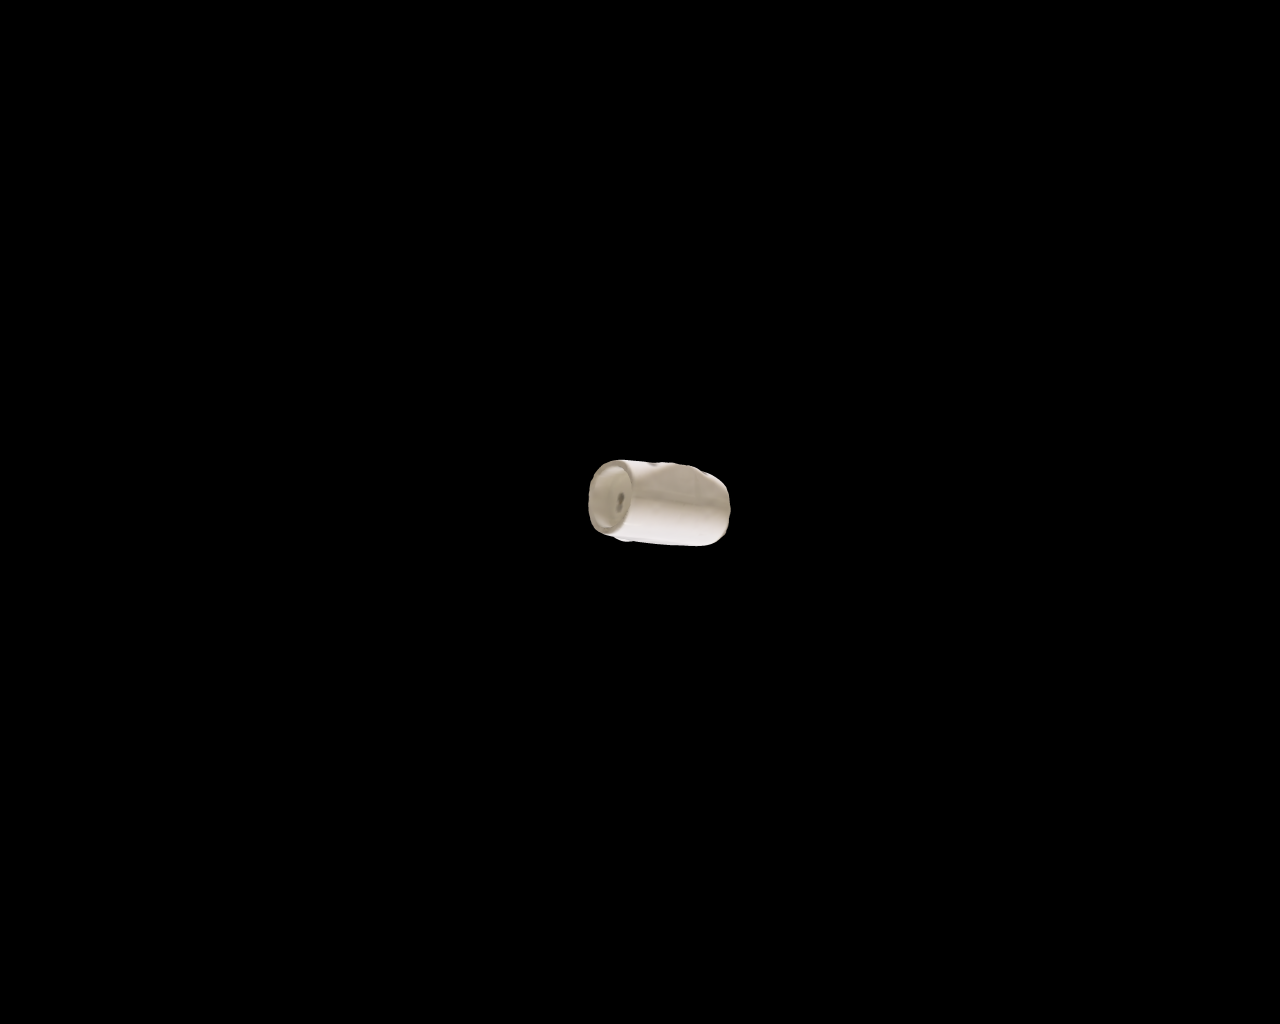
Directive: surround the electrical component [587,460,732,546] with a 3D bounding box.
[{"bbox_3d":[0.001,-0.003,0.650,0.077,0.044,0.079,8,-13,-39],"label":"electrical component"}]
